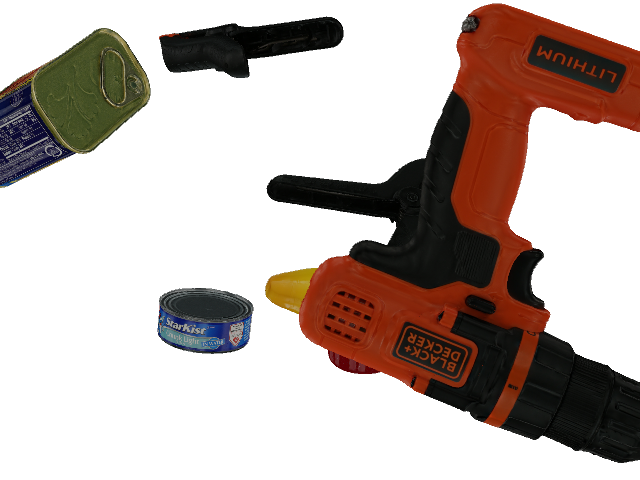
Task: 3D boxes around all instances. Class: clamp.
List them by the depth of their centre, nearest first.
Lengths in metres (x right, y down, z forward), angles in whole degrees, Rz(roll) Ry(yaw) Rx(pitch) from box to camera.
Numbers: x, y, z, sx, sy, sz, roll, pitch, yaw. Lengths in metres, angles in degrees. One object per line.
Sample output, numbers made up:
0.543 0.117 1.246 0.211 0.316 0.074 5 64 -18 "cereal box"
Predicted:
-0.066 -0.162 0.885 0.120 0.039 0.172 -17 21 -34 "clamp"
0.078 -0.017 0.925 0.209 0.165 0.036 -14 -38 -19 "clamp"

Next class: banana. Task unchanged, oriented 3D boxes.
0.054 0.020 0.727 0.197 0.037 0.070 -25 54 -38 "banana"

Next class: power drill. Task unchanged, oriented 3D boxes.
0.102 -0.003 0.503 0.184 0.188 0.057 22 7 3 "power drill"

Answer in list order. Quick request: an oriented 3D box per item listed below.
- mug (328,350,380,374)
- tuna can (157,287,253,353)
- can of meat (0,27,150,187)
0.061 0.097 1.211 0.117 0.081 0.093 -4 23 -8 "mug"
-0.105 0.073 0.971 0.086 0.034 0.086 7 15 -2 "tuna can"
-0.173 -0.084 0.687 0.084 0.057 0.102 -19 22 33 "can of meat"
